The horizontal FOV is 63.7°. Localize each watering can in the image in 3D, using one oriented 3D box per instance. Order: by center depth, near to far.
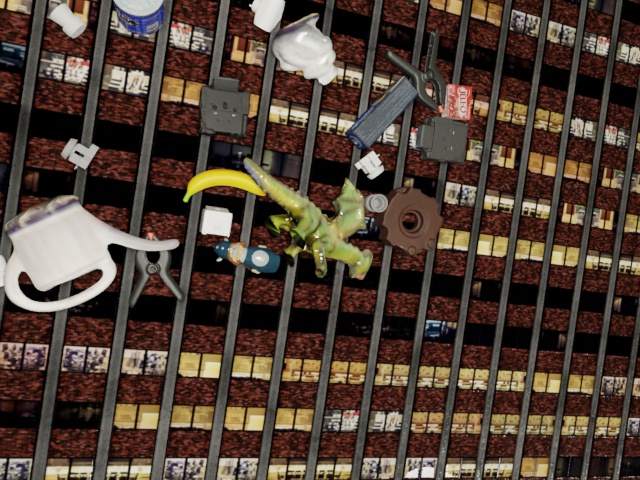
[{"bbox_3d":[-0.497,0.006,1.082,0.349,0.104,0.223,-27,99,-13],"label":"watering can"}]

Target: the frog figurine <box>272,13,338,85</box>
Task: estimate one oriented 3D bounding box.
[{"bbox_3d":[-0.032,-0.429,1.202,0.136,0.125,0.157,-19,111,18],"label":"frog figurine"}]

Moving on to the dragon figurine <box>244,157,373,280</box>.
[{"bbox_3d":[0.004,-0.063,1.252,0.246,0.121,0.407,-34,104,-30],"label":"dragon figurine"}]
